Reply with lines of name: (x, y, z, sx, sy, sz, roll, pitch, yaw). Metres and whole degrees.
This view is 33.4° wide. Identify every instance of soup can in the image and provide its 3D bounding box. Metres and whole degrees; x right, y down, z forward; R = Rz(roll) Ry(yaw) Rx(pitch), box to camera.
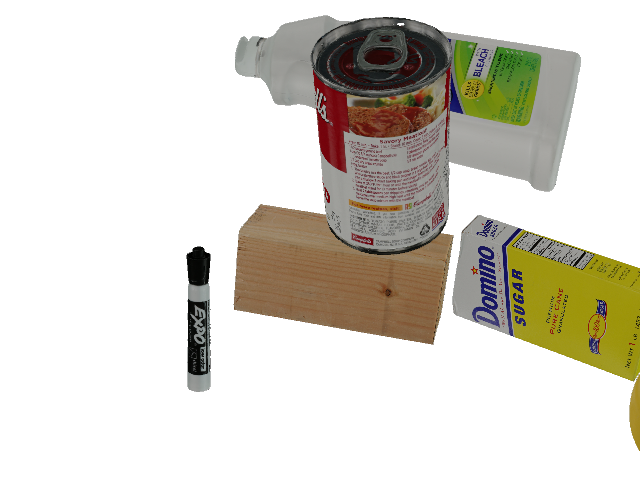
soup can: (0.033, -0.052, 0.540, 0.068, 0.102, 0.068, -3, 41, 3)

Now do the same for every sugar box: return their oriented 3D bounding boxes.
sugar box: (0.205, 0.049, 0.942, 0.176, 0.093, 0.048, 18, 34, 24)

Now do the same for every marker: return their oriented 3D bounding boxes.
marker: (-0.097, 0.063, 0.848, 0.020, 0.121, 0.020, 2, 20, -1)

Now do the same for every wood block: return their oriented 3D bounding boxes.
wood block: (0.024, 0.033, 1.091, 0.206, 0.091, 0.090, 10, 22, 9)

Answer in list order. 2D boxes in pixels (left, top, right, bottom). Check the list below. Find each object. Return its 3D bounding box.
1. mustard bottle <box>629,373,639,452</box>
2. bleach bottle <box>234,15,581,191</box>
mustard bottle: (0.213, 0.103, 0.552, 0.096, 0.058, 0.191, -2, 37, 4)
bleach bottle: (0.056, -0.110, 0.785, 0.251, 0.102, 0.068, 12, -27, 13)
